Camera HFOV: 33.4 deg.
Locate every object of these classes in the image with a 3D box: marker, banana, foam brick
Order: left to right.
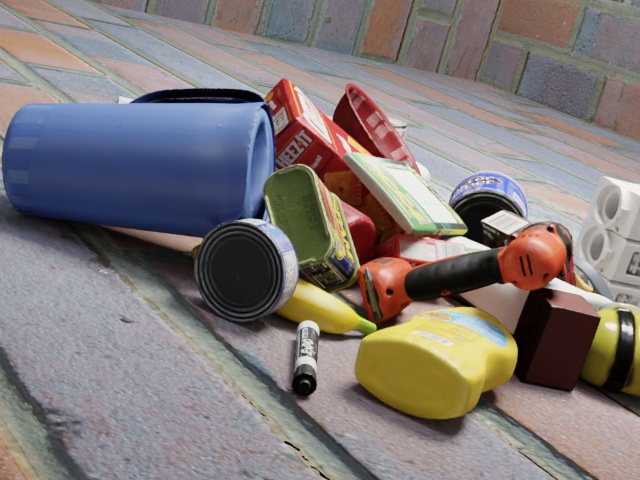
[{"bbox_3d":[-0.046,0.044,0.957,0.198,0.037,0.069,25,-12,22],"label":"banana"},{"bbox_3d":[-0.011,0.092,0.840,0.020,0.020,0.121,15,15,-3],"label":"marker"},{"bbox_3d":[0.210,0.088,0.963,0.051,0.078,0.053,14,15,-12],"label":"foam brick"}]

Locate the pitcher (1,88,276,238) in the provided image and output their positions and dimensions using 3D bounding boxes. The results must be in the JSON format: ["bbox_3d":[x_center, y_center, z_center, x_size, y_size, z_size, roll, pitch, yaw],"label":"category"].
[{"bbox_3d":[-0.164,-0.077,1.009,0.243,0.145,0.149,5,6,8],"label":"pitcher"}]

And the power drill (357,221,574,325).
[{"bbox_3d":[0.140,0.025,0.994,0.188,0.057,0.184,-15,0,21],"label":"power drill"}]

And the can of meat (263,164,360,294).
[{"bbox_3d":[-0.010,-0.010,0.974,0.057,0.102,0.084,-20,-23,10],"label":"can of meat"}]

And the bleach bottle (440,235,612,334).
[{"bbox_3d":[0.192,0.046,1.131,0.102,0.068,0.251,10,13,-29],"label":"bleach bottle"}]

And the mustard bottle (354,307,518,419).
[{"bbox_3d":[0.110,0.093,0.882,0.096,0.058,0.191,17,14,25],"label":"mustard bottle"}]

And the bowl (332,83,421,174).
[{"bbox_3d":[0.062,-0.119,1.357,0.162,0.055,0.162,47,19,-23],"label":"bowl"}]

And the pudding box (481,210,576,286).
[{"bbox_3d":[0.231,0.027,1.178,0.039,0.090,0.114,-27,34,-20],"label":"pudding box"}]

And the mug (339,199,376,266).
[{"bbox_3d":[-0.007,0.001,1.059,0.082,0.093,0.117,31,44,33],"label":"mug"}]

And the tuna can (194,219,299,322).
[{"bbox_3d":[-0.061,0.025,0.903,0.086,0.086,0.033,22,15,21],"label":"tuna can"}]

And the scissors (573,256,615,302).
[{"bbox_3d":[0.319,0.079,1.121,0.016,0.096,0.202,-33,33,-16],"label":"scissors"}]

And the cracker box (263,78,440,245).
[{"bbox_3d":[0.024,-0.074,1.195,0.213,0.072,0.164,39,13,-21],"label":"cracker box"}]

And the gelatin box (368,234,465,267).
[{"bbox_3d":[0.095,0.021,1.110,0.089,0.030,0.073,8,-22,-28],"label":"gelatin box"}]

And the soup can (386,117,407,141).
[{"bbox_3d":[0.084,-0.123,1.538,0.068,0.102,0.068,9,16,-3],"label":"soup can"}]

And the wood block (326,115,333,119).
[{"bbox_3d":[-0.018,-0.113,1.434,0.090,0.091,0.206,19,15,9],"label":"wood block"}]

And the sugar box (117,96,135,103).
[{"bbox_3d":[-0.213,-0.095,1.170,0.048,0.093,0.176,13,16,-11],"label":"sugar box"}]

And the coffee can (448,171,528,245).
[{"bbox_3d":[0.204,-0.024,1.313,0.103,0.103,0.140,17,15,6],"label":"coffee can"}]
